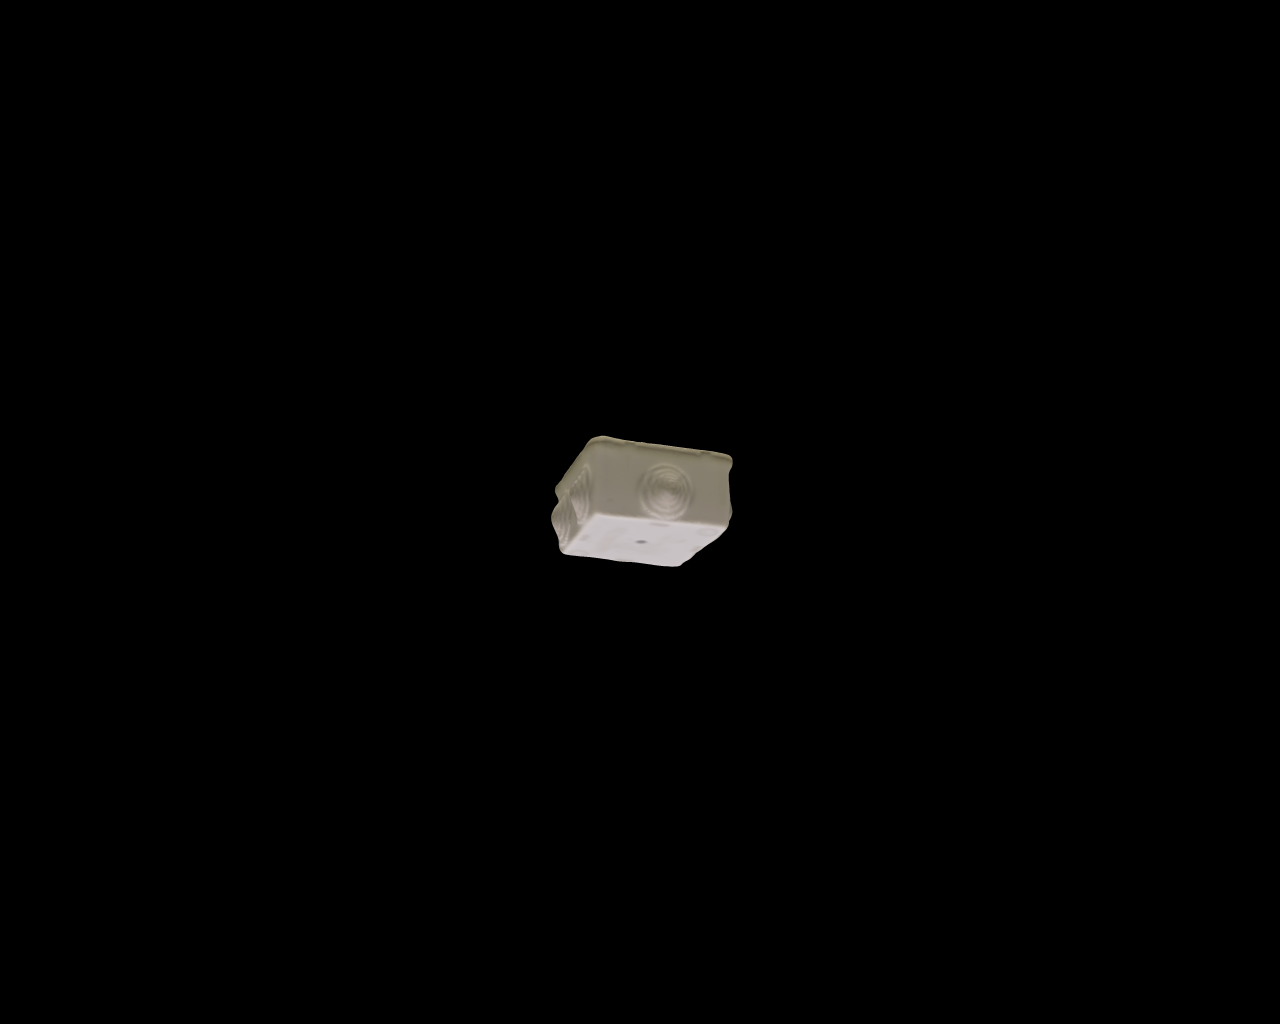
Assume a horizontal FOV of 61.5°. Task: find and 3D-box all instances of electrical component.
[{"bbox_3d":[0.001,-0.003,0.650,0.100,0.048,0.099,7,-21,-18],"label":"electrical component"}]
